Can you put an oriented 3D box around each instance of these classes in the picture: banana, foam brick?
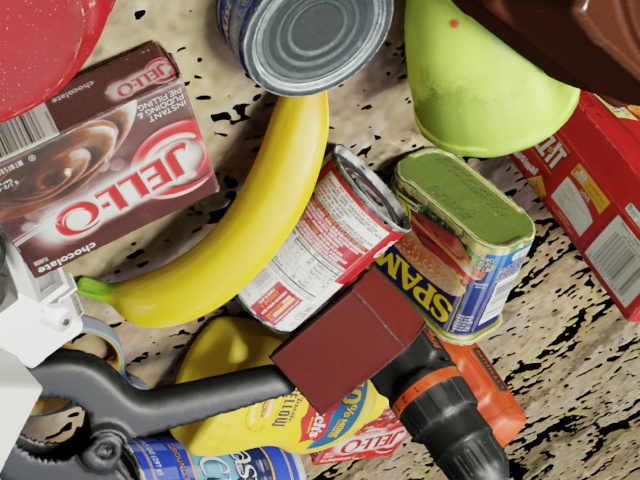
[{"bbox_3d":[-0.053,-0.010,0.606,0.198,0.037,0.069,-43,106,13],"label":"banana"},{"bbox_3d":[0.018,0.063,0.672,0.078,0.051,0.053,-41,177,22],"label":"foam brick"}]

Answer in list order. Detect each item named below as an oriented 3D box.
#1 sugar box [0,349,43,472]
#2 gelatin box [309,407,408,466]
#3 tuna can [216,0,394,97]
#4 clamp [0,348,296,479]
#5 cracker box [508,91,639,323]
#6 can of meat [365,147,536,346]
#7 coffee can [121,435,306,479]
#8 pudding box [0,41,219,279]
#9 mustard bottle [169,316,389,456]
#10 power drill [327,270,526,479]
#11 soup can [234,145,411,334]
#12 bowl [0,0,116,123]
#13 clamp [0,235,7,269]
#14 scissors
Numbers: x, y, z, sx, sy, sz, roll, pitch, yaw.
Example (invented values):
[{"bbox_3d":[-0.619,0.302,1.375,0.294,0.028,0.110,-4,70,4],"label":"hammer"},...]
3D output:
[{"bbox_3d":[-0.227,0.136,0.562,0.093,0.048,0.176,12,110,-51],"label":"sugar box"},{"bbox_3d":[0.040,0.155,0.902,0.089,0.030,0.073,3,133,-38],"label":"gelatin box"},{"bbox_3d":[-0.007,-0.114,0.537,0.086,0.034,0.086,-19,143,-16],"label":"tuna can"},{"bbox_3d":[-0.134,0.133,0.662,0.209,0.036,0.164,17,100,-23],"label":"clamp"},{"bbox_3d":[0.243,-0.026,0.714,0.213,0.164,0.072,4,134,-39],"label":"cracker box"},{"bbox_3d":[0.082,0.002,0.685,0.057,0.102,0.084,-24,144,-36],"label":"can of meat"},{"bbox_3d":[-0.094,0.193,0.789,0.140,0.103,0.103,5,132,-39],"label":"coffee can"},{"bbox_3d":[-0.115,-0.039,0.545,0.113,0.039,0.090,-25,145,-8],"label":"pudding box"},{"bbox_3d":[-0.014,0.111,0.781,0.191,0.058,0.096,12,105,-45],"label":"mustard bottle"},{"bbox_3d":[0.092,0.108,0.768,0.057,0.184,0.187,-37,154,9],"label":"power drill"},{"bbox_3d":[-0.004,0.001,0.649,0.102,0.068,0.068,-42,143,16],"label":"soup can"},{"bbox_3d":[-0.149,-0.098,0.436,0.162,0.055,0.162,-20,143,-16],"label":"bowl"},{"bbox_3d":[-0.233,0.041,0.542,0.120,0.039,0.172,4,145,-30],"label":"clamp"},{"bbox_3d":[-0.146,0.110,0.725,0.096,0.016,0.201,-29,144,0],"label":"scissors"}]
